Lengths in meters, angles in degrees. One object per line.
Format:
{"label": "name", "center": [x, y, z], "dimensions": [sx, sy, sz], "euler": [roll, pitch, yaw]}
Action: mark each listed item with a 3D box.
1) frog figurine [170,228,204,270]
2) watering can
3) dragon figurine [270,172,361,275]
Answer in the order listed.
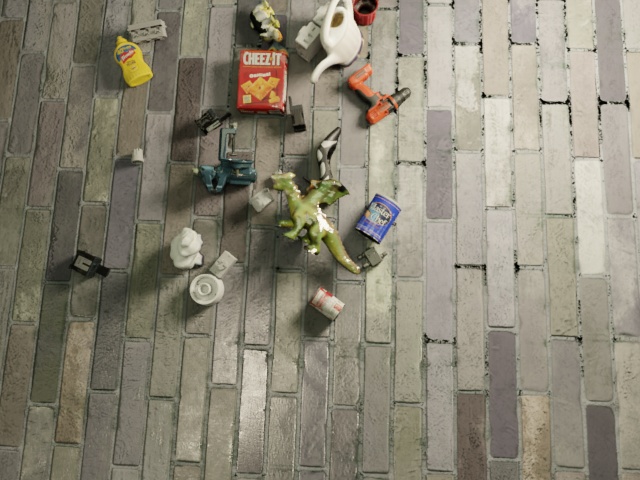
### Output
{"label": "frog figurine", "center": [-0.444, 0.027, 1.688], "dimensions": [0.123, 0.158, 0.138], "euler": [14, 83, 6]}
{"label": "watering can", "center": [0.054, -0.661, 1.760], "dimensions": [0.104, 0.223, 0.349], "euler": [14, 85, 28]}
{"label": "dragon figurine", "center": [0.005, -0.085, 1.687], "dimensions": [0.411, 0.122, 0.242], "euler": [30, 95, 2]}
